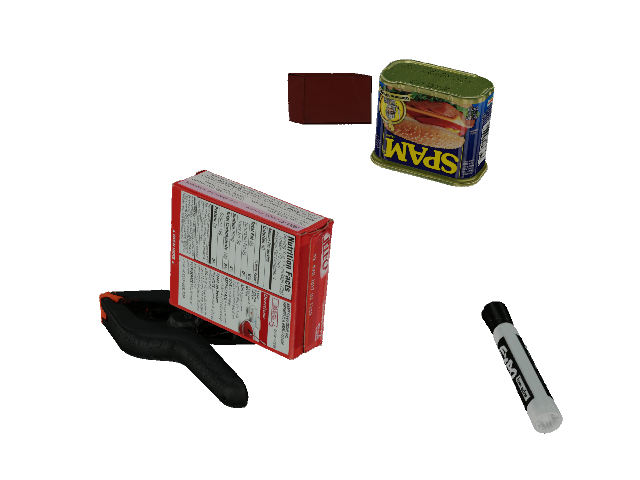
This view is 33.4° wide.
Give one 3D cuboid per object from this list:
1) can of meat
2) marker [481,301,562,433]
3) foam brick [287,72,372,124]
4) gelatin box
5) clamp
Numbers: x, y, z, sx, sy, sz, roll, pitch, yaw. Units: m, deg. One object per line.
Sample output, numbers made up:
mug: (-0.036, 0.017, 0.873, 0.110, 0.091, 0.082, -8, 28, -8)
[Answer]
can of meat: (0.098, -0.103, 0.928, 0.102, 0.084, 0.057, 17, 36, 21)
marker: (0.132, 0.080, 0.711, 0.020, 0.020, 0.121, 0, 33, -11)
foam brick: (0.010, -0.149, 1.119, 0.078, 0.051, 0.053, -3, 12, -18)
gelatin box: (-0.037, 0.012, 0.556, 0.089, 0.073, 0.030, 21, 31, 30)
clamp: (-0.096, 0.072, 0.857, 0.172, 0.039, 0.120, 22, 27, 27)
